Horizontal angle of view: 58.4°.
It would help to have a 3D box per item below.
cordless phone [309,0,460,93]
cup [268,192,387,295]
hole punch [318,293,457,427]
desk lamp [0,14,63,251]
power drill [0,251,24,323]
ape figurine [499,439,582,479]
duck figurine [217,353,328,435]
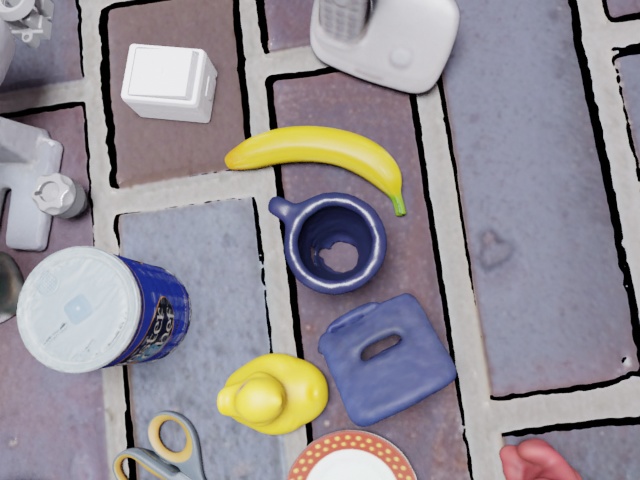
[{"bbox_3d":[0.059,-0.223,0.531,0.147,0.185,0.094,19,83,7],"label":"cordless phone"},{"bbox_3d":[0.005,0.002,0.546,0.117,0.095,0.092,32,85,8],"label":"cup"},{"bbox_3d":[0.057,0.107,0.528,0.108,0.091,0.101,-27,80,0],"label":"hole punch"},{"bbox_3d":[-0.334,-0.105,0.528,0.118,0.213,0.203,3,81,5],"label":"desk lamp"},{"bbox_3d":[-0.368,0.043,0.511,0.229,0.208,0.075,-28,80,0],"label":"power drill"},{"bbox_3d":[0.198,0.221,0.500,0.076,0.092,0.078,23,84,8],"label":"ape figurine"},{"bbox_3d":[-0.046,0.146,0.533,0.104,0.086,0.077,-4,81,4],"label":"duck figurine"}]
